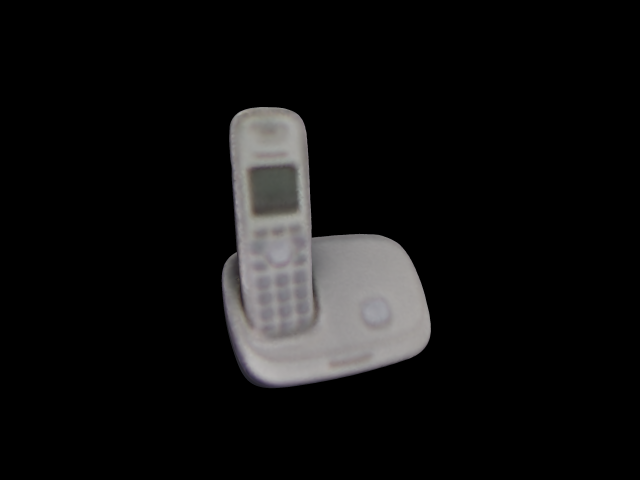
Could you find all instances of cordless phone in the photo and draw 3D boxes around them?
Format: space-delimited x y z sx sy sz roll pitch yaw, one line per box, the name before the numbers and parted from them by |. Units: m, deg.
cordless phone | 0.004 0.001 0.400 0.148 0.185 0.094 -8 20 -22
